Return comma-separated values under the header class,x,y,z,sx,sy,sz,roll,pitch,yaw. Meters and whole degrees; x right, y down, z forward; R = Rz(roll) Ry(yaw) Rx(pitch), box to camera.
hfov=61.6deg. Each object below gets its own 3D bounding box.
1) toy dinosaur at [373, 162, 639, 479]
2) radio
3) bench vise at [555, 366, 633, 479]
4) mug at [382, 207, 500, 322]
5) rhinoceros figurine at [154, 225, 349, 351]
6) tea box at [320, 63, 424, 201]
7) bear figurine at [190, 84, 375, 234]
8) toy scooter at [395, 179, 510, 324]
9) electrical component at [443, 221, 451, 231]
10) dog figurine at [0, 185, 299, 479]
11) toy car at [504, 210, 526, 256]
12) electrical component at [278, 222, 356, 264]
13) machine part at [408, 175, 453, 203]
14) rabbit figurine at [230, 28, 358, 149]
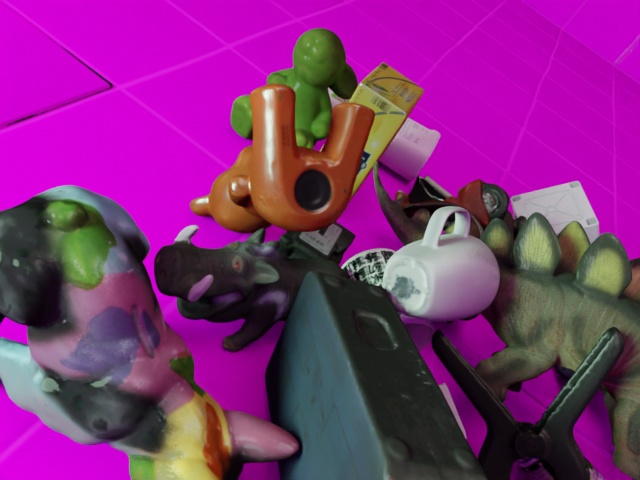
class,x,y,z,sx,sy,sz,roll,pitch,yaw
toy dinosaur,0.235,0.079,0.546,0.472,0.198,0.105,27,11,12
radio,0.022,0.130,0.385,0.073,0.131,0.230,13,24,-20
bench vise,0.338,0.140,0.633,0.240,0.129,0.224,42,29,-18
mug,0.107,0.025,0.482,0.081,0.109,0.107,22,17,35
rhinoceros figurine,-0.057,0.043,0.483,0.190,0.112,0.073,11,47,-36
tea box,0.051,-0.125,0.679,0.068,0.169,0.098,34,41,2
bear figurine,-0.048,-0.067,0.529,0.120,0.131,0.196,5,3,-28
toy scooter,0.146,0.003,0.657,0.135,0.075,0.184,16,79,4
electrical component,0.192,-0.003,0.723,0.094,0.021,0.063,17,47,42
dog figurine,-0.117,0.085,0.356,0.219,0.191,0.108,28,31,17
toy car,0.244,0.017,0.759,0.089,0.053,0.202,17,41,4
electrical component,-0.001,-0.002,0.615,0.075,0.047,0.119,36,41,1
machine part,0.155,-0.052,0.780,0.084,0.039,0.139,49,40,9
rabbit figurine,-0.010,-0.196,0.707,0.121,0.170,0.159,43,41,9
